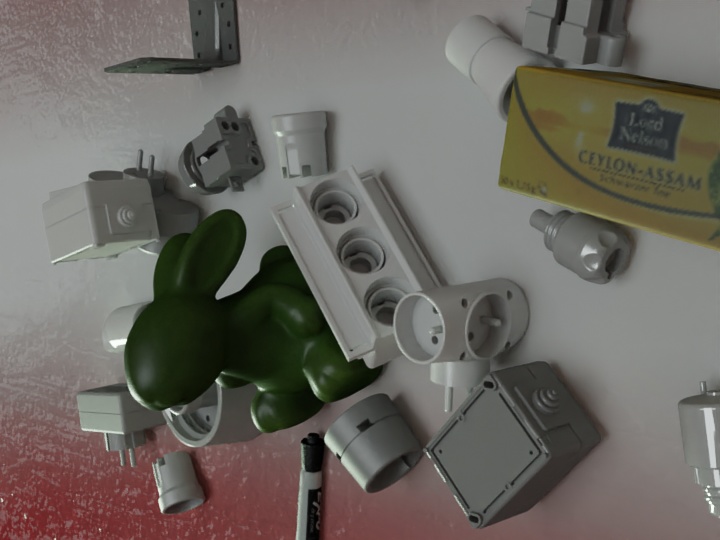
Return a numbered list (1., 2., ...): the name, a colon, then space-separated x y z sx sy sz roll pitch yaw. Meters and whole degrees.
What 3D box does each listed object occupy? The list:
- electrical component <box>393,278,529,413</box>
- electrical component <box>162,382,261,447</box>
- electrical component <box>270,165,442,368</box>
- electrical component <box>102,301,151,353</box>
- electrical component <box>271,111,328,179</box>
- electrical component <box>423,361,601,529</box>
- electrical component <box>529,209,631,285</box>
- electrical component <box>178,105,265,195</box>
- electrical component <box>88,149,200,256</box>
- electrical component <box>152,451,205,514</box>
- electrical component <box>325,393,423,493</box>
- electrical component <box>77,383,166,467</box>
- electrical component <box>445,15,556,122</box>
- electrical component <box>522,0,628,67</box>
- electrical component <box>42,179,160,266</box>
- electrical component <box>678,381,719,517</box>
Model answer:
1. electrical component: 0.063 0.048 0.662 0.044 0.077 0.079 12 105 47
2. electrical component: -0.129 0.095 0.895 0.108 0.060 0.108 9 102 47
3. electrical component: 0.000 0.000 0.730 0.121 0.079 0.063 61 163 22
4. electrical component: -0.210 0.054 0.992 0.081 0.043 0.043 -11 88 49
5. electrical component: -0.043 -0.092 0.789 0.040 0.040 0.046 5 104 48
6. electrical component: 0.096 0.099 0.643 0.061 0.061 0.096 56 132 27
7. electrical component: 0.123 -0.018 0.617 0.061 0.035 0.035 35 120 42
8. electrical component: -0.113 -0.090 0.863 0.055 0.048 0.066 -28 75 39
9. electrical component: -0.191 -0.068 0.947 0.138 0.052 0.073 26 114 42
10. electrical component: -0.164 0.190 0.965 0.040 0.040 0.046 -45 57 42
11. electrical component: 0.011 0.121 0.748 0.047 0.055 0.055 51 130 26
12. electrical component: -0.224 0.149 1.020 0.083 0.047 0.075 -6 92 48
13. electrical component: 0.081 -0.123 0.644 0.065 0.044 0.044 51 130 37
14. electrical component: 0.121 -0.147 0.592 0.066 0.048 0.055 30 125 42
15. electrical component: -0.212 -0.045 0.885 0.096 0.062 0.061 -16 84 47
16. electrical component: 0.189 0.097 0.556 0.040 0.040 0.078 -7 90 48
